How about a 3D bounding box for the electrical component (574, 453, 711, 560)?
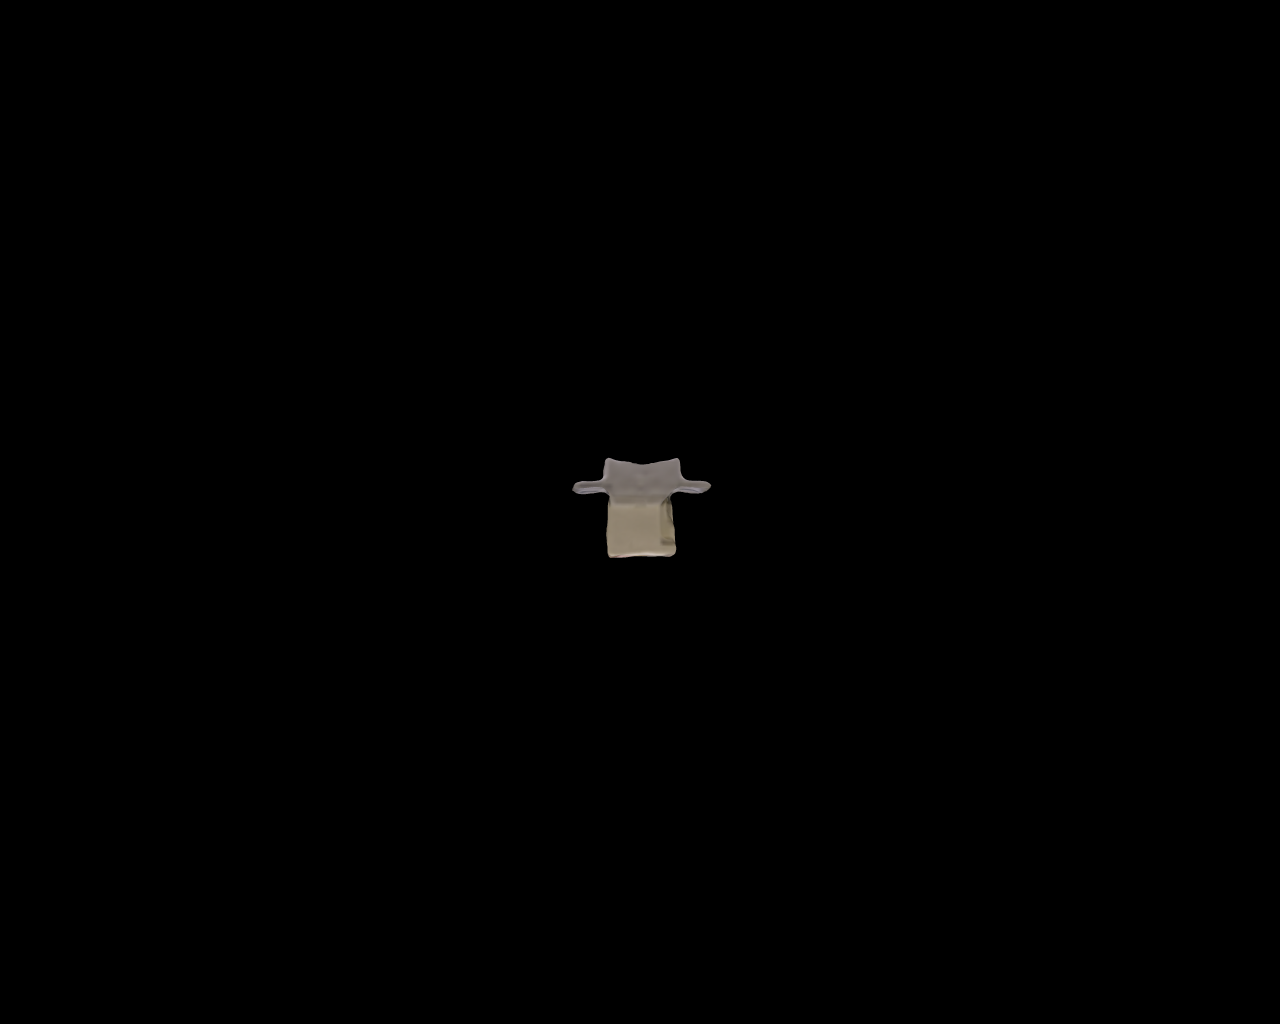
[{"bbox_3d":[0.001,-0.003,0.650,0.081,0.063,0.042,0,-4,-2],"label":"electrical component"}]
